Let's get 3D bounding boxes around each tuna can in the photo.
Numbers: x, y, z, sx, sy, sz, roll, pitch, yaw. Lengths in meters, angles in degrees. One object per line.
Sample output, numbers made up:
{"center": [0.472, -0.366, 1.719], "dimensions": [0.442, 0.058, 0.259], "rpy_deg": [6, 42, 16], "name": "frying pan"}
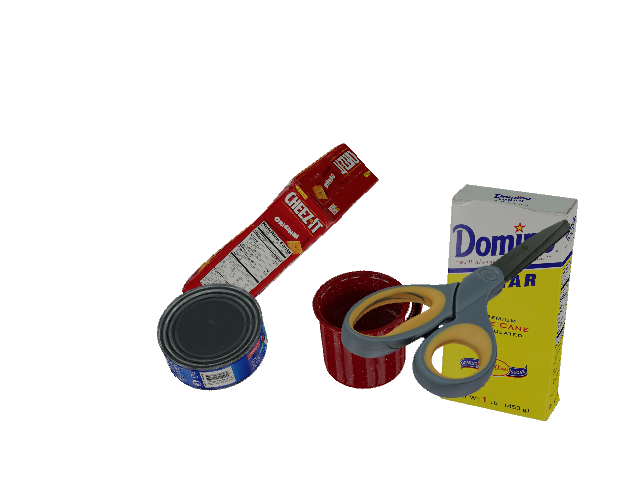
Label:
{"center": [-0.086, 0.078, 0.862], "dimensions": [0.086, 0.086, 0.034], "rpy_deg": [0, -41, 10], "name": "tuna can"}

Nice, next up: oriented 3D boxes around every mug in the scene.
{"center": [0.051, 0.085, 1.046], "dimensions": [0.117, 0.081, 0.093], "rpy_deg": [-27, 43, -26], "name": "mug"}

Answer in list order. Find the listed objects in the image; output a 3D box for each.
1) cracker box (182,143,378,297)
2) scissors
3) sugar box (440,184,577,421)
{"center": [-0.048, -0.008, 1.250], "dimensions": [0.214, 0.072, 0.164], "rpy_deg": [-42, 1, 28], "name": "cracker box"}
{"center": [0.106, 0.038, 0.636], "dimensions": [0.201, 0.016, 0.096], "rpy_deg": [-17, 43, -29], "name": "scissors"}
{"center": [0.148, 0.049, 0.850], "dimensions": [0.093, 0.176, 0.048], "rpy_deg": [9, 23, 23], "name": "sugar box"}
